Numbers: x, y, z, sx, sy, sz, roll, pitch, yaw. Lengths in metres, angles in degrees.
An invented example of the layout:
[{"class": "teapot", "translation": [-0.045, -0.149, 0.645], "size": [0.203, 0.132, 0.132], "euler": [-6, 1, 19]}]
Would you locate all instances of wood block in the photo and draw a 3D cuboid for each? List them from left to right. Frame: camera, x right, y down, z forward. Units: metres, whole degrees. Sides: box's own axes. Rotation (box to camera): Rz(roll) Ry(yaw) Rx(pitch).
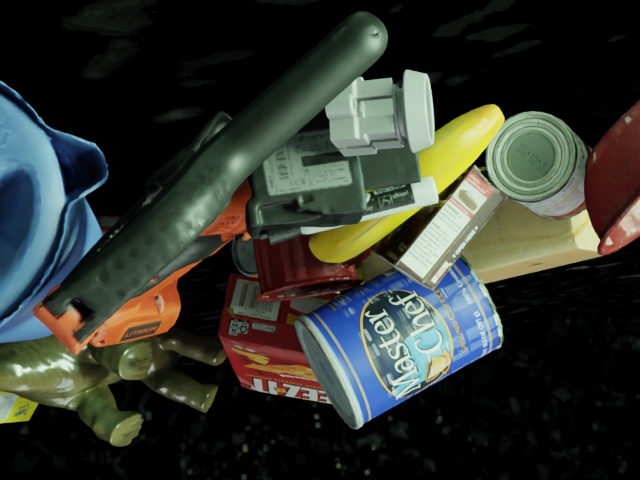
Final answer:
[{"class": "wood block", "translation": [0.145, -0.009, 0.972], "size": [0.206, 0.090, 0.090], "euler": [-16, 168, 32]}]

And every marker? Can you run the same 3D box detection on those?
[{"class": "marker", "translation": [0.018, -0.019, 0.708], "size": [0.121, 0.020, 0.020], "euler": [-14, 170, 0]}]

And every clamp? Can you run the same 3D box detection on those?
[{"class": "clamp", "translation": [-0.057, -0.030, 0.525], "size": [0.165, 0.036, 0.209], "euler": [-29, -162, 49]}]

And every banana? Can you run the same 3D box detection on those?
[{"class": "banana", "translation": [0.048, -0.031, 0.763], "size": [0.198, 0.037, 0.069], "euler": [-37, -168, 40]}]

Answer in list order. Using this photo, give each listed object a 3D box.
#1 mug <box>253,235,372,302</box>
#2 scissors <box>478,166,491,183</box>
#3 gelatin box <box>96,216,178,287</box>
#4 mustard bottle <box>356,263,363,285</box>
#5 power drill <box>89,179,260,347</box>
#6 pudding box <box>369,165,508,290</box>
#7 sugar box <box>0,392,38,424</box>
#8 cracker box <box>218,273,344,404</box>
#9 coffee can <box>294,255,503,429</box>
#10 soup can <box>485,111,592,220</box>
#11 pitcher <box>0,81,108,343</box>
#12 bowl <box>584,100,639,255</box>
[{"class": "mug", "translation": [-0.006, 0.001, 0.899], "size": [0.117, 0.081, 0.093], "euler": [-17, 168, 37]}, {"class": "scissors", "translation": [0.075, -0.035, 0.902], "size": [0.202, 0.016, 0.096], "euler": [-13, -169, 19]}, {"class": "gelatin box", "translation": [-0.158, 0.018, 0.868], "size": [0.089, 0.073, 0.030], "euler": [-4, -157, -34]}, {"class": "mustard bottle", "translation": [0.053, 0.019, 1.118], "size": [0.096, 0.058, 0.191], "euler": [9, 175, 17]}, {"class": "power drill", "translation": [-0.085, 0.004, 0.788], "size": [0.188, 0.057, 0.184], "euler": [-39, 162, 28]}, {"class": "pudding box", "translation": [0.081, -0.016, 0.788], "size": [0.039, 0.090, 0.113], "euler": [37, -179, -16]}, {"class": "sugar box", "translation": [-0.366, 0.119, 1.046], "size": [0.176, 0.048, 0.093], "euler": [26, 179, 15]}, {"class": "cracker box", "translation": [-0.007, 0.109, 1.063], "size": [0.164, 0.072, 0.214], "euler": [10, 160, 5]}, {"class": "coffee can", "translation": [0.064, 0.078, 0.880], "size": [0.140, 0.103, 0.103], "euler": [-28, 174, -11]}, {"class": "soup can", "translation": [0.168, -0.054, 0.798], "size": [0.069, 0.068, 0.102], "euler": [-14, 169, 22]}, {"class": "pitcher", "translation": [-0.197, 0.000, 0.588], "size": [0.149, 0.145, 0.243], "euler": [27, 171, 0]}, {"class": "bowl", "translation": [0.238, -0.063, 0.743], "size": [0.162, 0.055, 0.162], "euler": [-35, 161, -14]}]
